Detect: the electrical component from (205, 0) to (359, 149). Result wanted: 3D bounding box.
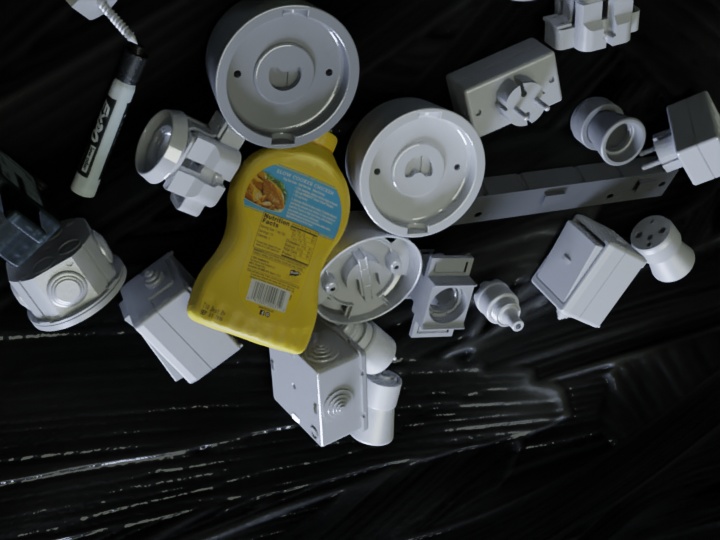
[{"bbox_3d":[-0.061,-0.150,0.789,0.108,0.060,0.108,-12,124,-18],"label":"electrical component"}]

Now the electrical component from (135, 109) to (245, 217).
[{"bbox_3d":[-0.130,-0.085,0.801,0.057,0.058,0.078,22,109,-37],"label":"electrical component"}]

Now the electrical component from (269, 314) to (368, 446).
[{"bbox_3d":[-0.038,0.092,0.930,0.048,0.100,0.099,-21,128,-27],"label":"electrical component"}]

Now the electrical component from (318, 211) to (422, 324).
[{"bbox_3d":[0.000,0.000,0.909,0.099,0.064,0.099,-11,124,-18],"label":"electrical component"}]

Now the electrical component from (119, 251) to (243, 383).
[{"bbox_3d":[-0.151,0.036,0.865,0.061,0.061,0.096,-37,128,0],"label":"electrical component"}]

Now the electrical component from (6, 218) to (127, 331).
[{"bbox_3d":[-0.220,0.003,0.802,0.080,0.080,0.051,-30,122,-5],"label":"electrical component"}]

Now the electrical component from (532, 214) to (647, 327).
[{"bbox_3d":[0.208,0.005,1.009,0.061,0.061,0.096,22,109,-33],"label":"electrical component"}]

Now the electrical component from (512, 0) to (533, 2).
[{"bbox_3d":[0.122,-0.255,0.821,0.099,0.064,0.099,-4,115,-8],"label":"electrical component"}]

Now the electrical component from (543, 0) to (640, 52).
[{"bbox_3d":[0.188,-0.215,0.865,0.078,0.058,0.057,-17,128,-15],"label":"electrical component"}]

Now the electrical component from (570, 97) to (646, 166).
[{"bbox_3d":[0.215,-0.122,0.937,0.045,0.055,0.045,-12,124,-18],"label":"electrical component"}]

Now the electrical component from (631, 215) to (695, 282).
[{"bbox_3d":[0.293,-0.021,1.043,0.045,0.045,0.055,-43,127,6],"label":"electrical component"}]

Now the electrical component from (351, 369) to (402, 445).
[{"bbox_3d":[0.017,0.126,1.012,0.044,0.044,0.065,2,114,-26],"label":"electrical component"}]

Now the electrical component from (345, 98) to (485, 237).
[{"bbox_3d":[0.040,-0.088,0.873,0.108,0.060,0.108,-9,117,-18],"label":"electrical component"}]

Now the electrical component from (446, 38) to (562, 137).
[{"bbox_3d":[0.126,-0.141,0.871,0.083,0.075,0.047,-25,127,-9],"label":"electrical component"}]

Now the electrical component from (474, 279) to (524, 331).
[{"bbox_3d":[0.132,0.036,0.994,0.035,0.061,0.035,-12,124,-18],"label":"electrical component"}]

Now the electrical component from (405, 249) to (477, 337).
[{"bbox_3d":[0.066,0.017,0.951,0.042,0.063,0.081,0,120,-26],"label":"electrical component"}]

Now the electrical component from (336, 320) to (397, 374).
[{"bbox_3d":[-0.001,0.061,0.963,0.040,0.040,0.078,-43,128,6],"label":"electrical component"}]

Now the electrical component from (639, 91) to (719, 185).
[{"bbox_3d":[0.291,-0.113,0.977,0.077,0.065,0.047,-21,133,26],"label":"electrical component"}]
